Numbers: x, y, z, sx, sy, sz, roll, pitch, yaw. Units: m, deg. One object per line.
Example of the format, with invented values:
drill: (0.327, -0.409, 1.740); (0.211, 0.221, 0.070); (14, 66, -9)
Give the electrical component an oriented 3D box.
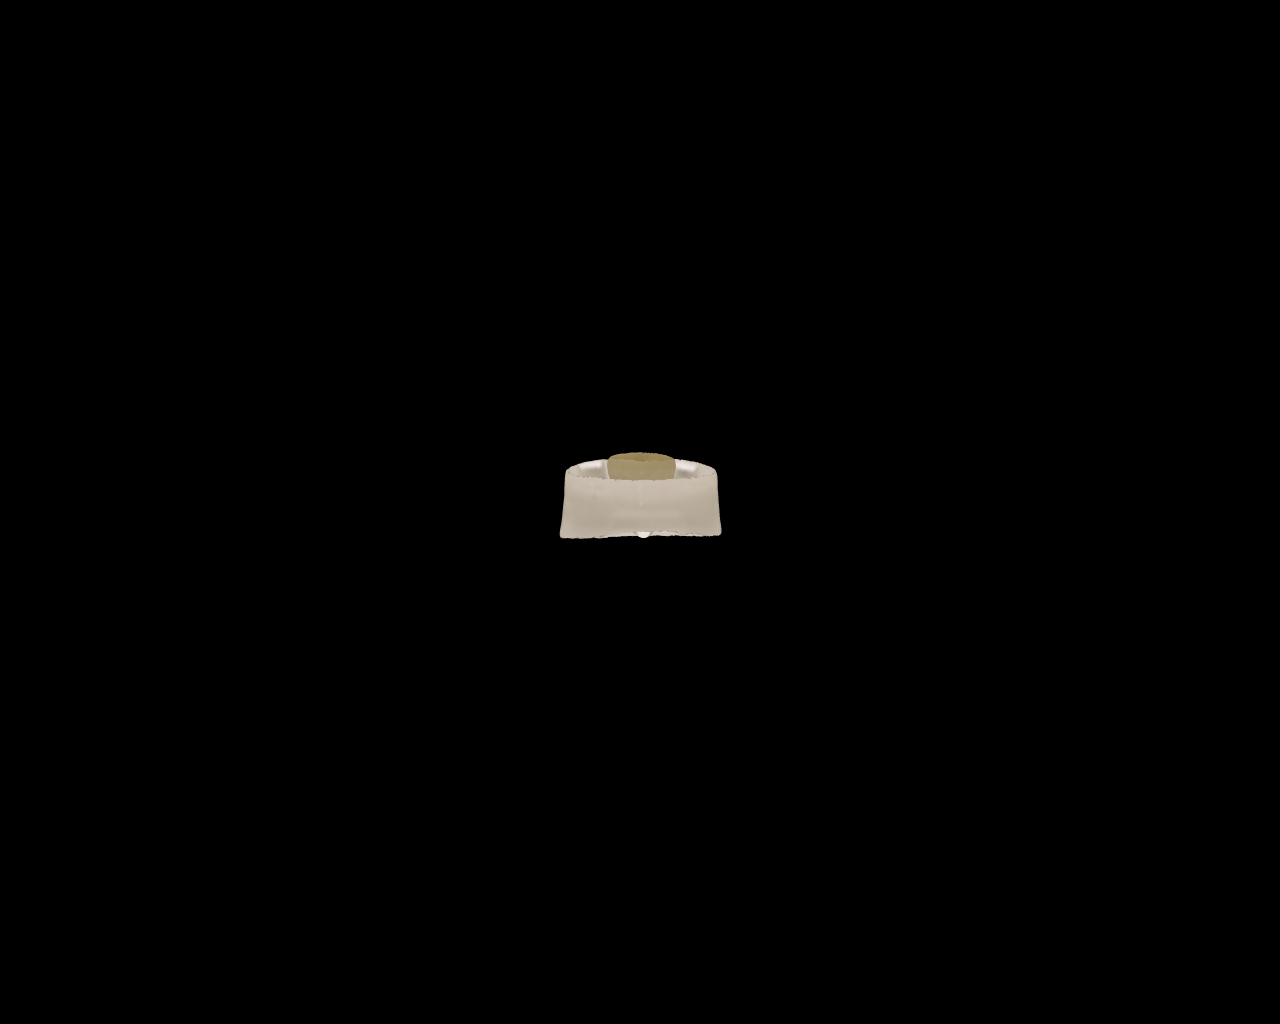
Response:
electrical component: (0.001, -0.003, 0.650); (0.099, 0.064, 0.099); (0, 11, 0)
